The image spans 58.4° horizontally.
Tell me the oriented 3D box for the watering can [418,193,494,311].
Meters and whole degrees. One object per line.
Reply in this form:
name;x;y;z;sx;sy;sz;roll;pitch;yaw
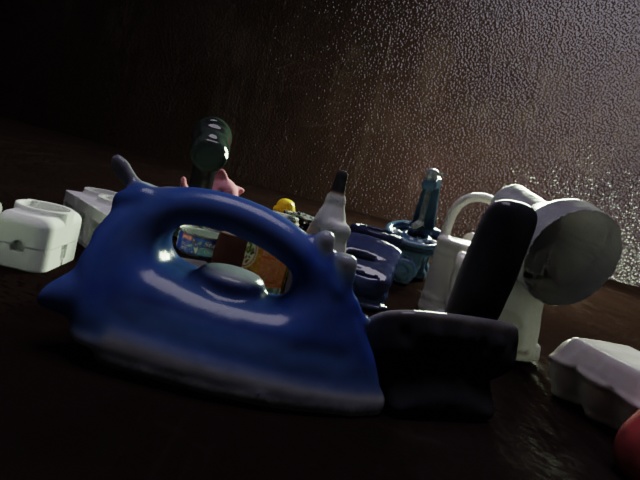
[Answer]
watering can;0.220;0.023;0.868;0.101;0.194;0.173;14;7;-5

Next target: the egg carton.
egg carton;0.306;0.150;0.567;0.107;0.069;0.150;12;8;-21

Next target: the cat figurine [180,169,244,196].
cat figurine;-0.216;-0.085;1.116;0.128;0.118;0.067;13;7;-11

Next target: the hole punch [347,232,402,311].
hole punch;0.057;0.041;0.808;0.108;0.091;0.101;16;7;11

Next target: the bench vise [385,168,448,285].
bench vise;0.187;-0.031;1.116;0.121;0.220;0.207;15;7;-1

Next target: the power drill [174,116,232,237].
power drill;-0.199;-0.109;0.969;0.076;0.208;0.229;13;7;-15

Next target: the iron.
iron;-0.060;0.033;0.432;0.258;0.141;0.118;15;7;0

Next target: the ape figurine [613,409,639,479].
ape figurine;0.273;0.146;0.437;0.076;0.092;0.078;19;8;29

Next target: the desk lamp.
desk lamp;0.249;0.041;0.714;0.118;0.213;0.203;13;8;-16

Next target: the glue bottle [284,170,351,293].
glue bottle;0.006;0.002;0.675;0.037;0.173;0.077;9;9;-37

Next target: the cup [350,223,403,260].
cup;0.091;0.027;0.973;0.091;0.095;0.118;19;8;32

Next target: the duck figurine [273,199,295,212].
duck figurine;-0.077;-0.044;1.213;0.078;0.086;0.104;11;8;-28

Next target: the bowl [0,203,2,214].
bowl;-0.346;-0.009;0.444;0.167;0.075;0.167;15;7;-2

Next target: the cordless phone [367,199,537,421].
cordless phone;0.107;0.048;0.485;0.148;0.185;0.093;10;8;-31
